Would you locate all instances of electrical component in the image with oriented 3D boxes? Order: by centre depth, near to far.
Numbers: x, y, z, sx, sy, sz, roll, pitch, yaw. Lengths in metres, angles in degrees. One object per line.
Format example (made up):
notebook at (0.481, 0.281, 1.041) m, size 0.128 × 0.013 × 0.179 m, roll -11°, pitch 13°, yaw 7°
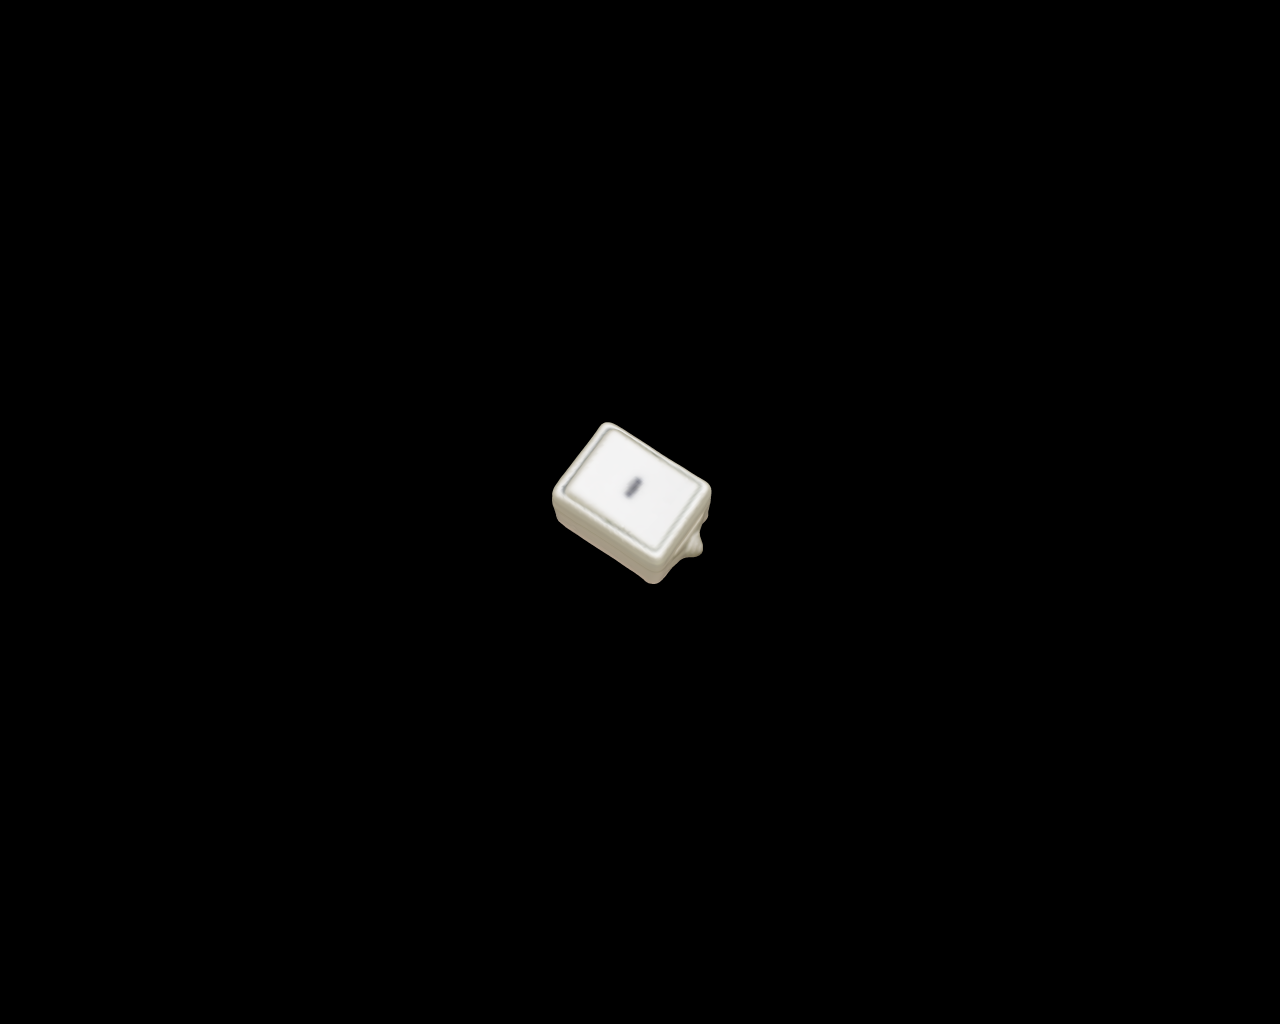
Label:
electrical component at (0.001, -0.003, 0.650) m, size 0.096 × 0.062 × 0.061 m, roll 33°, pitch -16°, yaw 11°
